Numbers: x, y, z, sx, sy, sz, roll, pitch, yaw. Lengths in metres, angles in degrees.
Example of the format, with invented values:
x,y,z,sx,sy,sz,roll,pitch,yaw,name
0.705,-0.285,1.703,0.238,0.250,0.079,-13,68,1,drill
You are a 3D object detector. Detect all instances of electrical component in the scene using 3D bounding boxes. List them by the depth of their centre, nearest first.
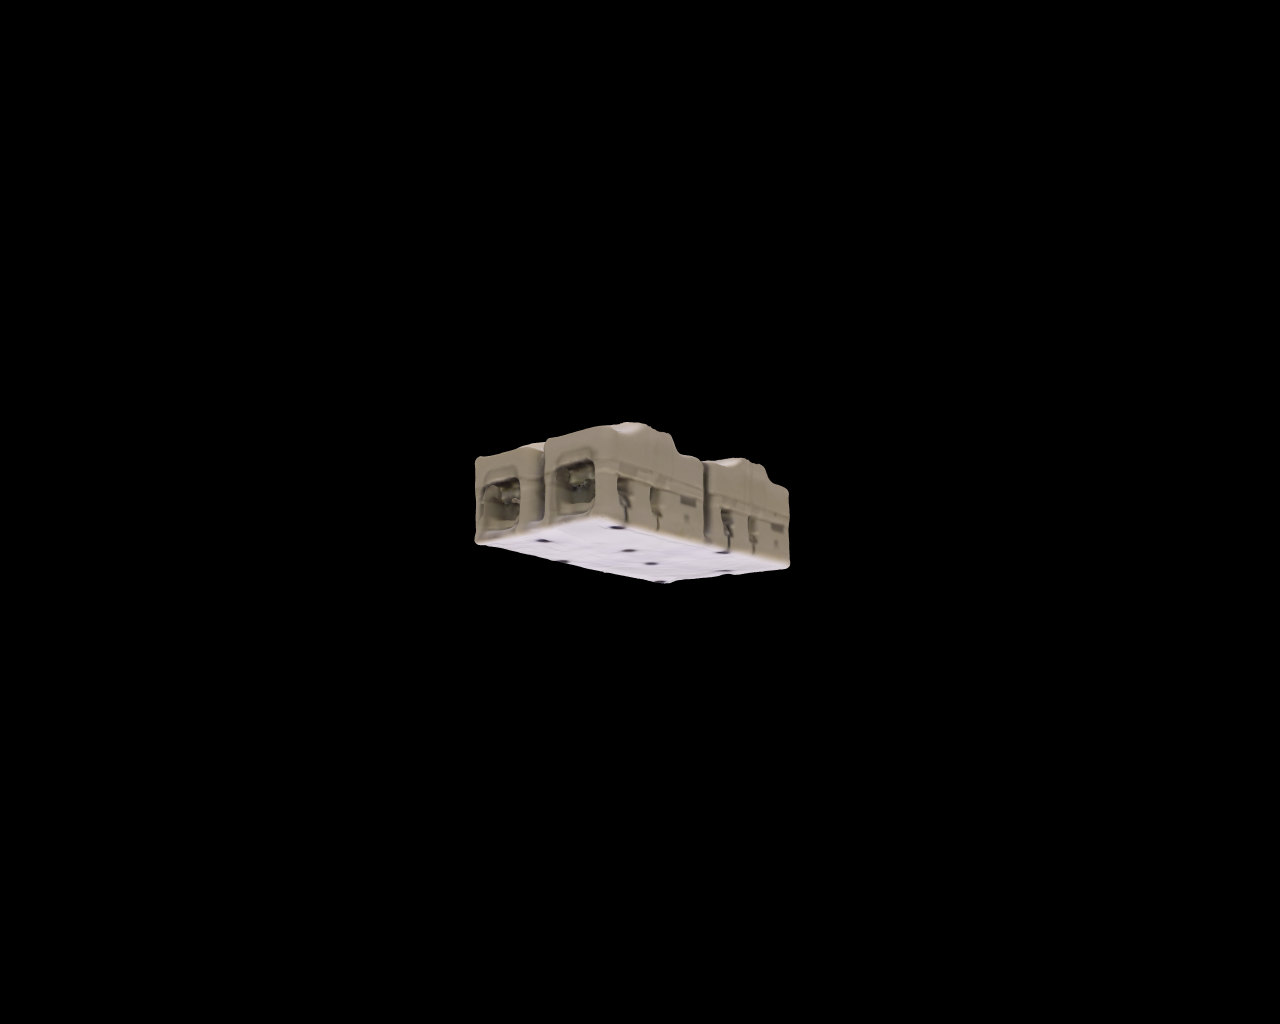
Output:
x,y,z,sx,sy,sz,roll,pitch,yaw,name
0.001,-0.003,0.650,0.105,0.060,0.186,-11,-17,38,electrical component
